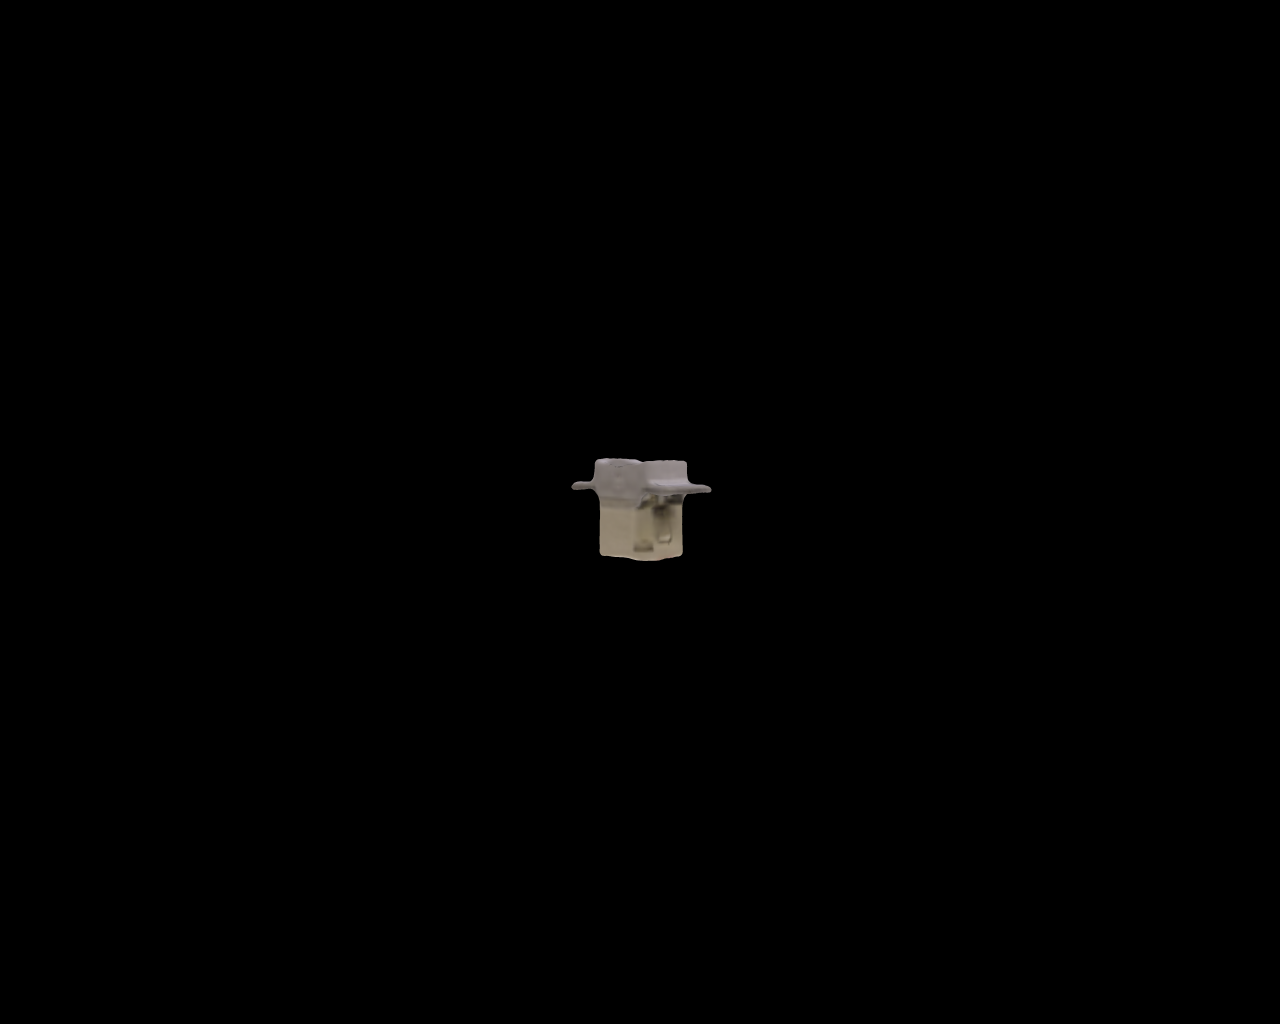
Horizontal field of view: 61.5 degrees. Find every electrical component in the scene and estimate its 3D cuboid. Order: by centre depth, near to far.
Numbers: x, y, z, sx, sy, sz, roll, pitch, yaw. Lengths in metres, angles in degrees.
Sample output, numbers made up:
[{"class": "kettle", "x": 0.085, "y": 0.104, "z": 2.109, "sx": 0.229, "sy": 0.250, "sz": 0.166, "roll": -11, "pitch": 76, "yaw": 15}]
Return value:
[{"class": "electrical component", "x": 0.001, "y": -0.003, "z": 0.650, "sx": 0.081, "sy": 0.063, "sz": 0.042, "roll": 4, "pitch": 6, "yaw": 43}]
